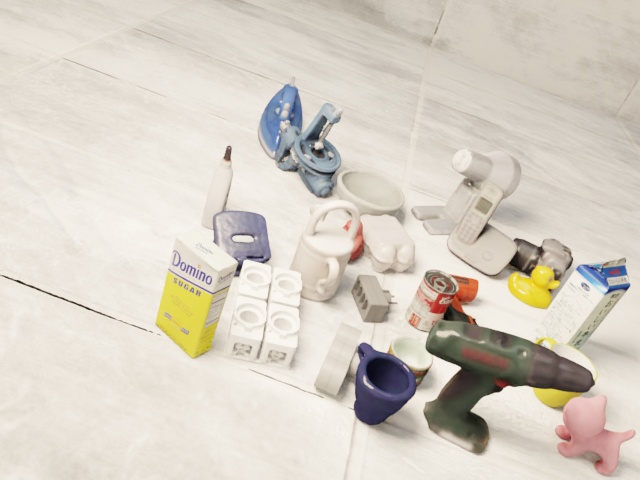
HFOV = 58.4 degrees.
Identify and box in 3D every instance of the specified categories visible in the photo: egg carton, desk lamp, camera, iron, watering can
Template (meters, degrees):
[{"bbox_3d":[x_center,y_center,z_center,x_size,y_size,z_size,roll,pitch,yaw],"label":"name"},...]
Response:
[{"bbox_3d":[0.137,0.005,1.223,0.107,0.069,0.150,0,39,-28],"label":"egg carton"},{"bbox_3d":[0.361,-0.123,1.393,0.204,0.213,0.117,-3,40,-30],"label":"desk lamp"},{"bbox_3d":[0.517,0.036,1.352,0.136,0.101,0.143,29,34,13],"label":"camera"},{"bbox_3d":[-0.094,-0.329,1.509,0.119,0.141,0.258,15,34,-9],"label":"iron"},{"bbox_3d":[0.007,0.004,1.044,0.101,0.194,0.172,-9,43,-36],"label":"watering can"}]

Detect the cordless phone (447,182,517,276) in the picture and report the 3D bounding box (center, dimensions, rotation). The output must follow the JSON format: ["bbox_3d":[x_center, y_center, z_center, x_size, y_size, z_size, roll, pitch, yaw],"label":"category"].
[{"bbox_3d":[0.385,-0.025,1.292,0.147,0.185,0.094,35,36,21],"label":"cordless phone"}]

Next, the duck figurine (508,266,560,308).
[{"bbox_3d":[0.475,0.093,1.264,0.104,0.086,0.078,25,34,7],"label":"duck figurine"}]

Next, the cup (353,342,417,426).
[{"bbox_3d":[0.080,0.222,0.862,0.092,0.095,0.117,-5,41,-33],"label":"cup"}]

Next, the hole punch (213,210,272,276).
[{"bbox_3d":[-0.144,0.007,1.053,0.109,0.091,0.101,0,38,-27],"label":"hole punch"}]

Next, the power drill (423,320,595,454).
[{"bbox_3d":[0.252,0.219,0.855,0.229,0.208,0.076,25,34,7],"label":"power drill"}]

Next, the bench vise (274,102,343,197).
[{"bbox_3d":[-0.028,-0.237,1.343,0.207,0.220,0.122,33,35,18],"label":"bench vise"}]

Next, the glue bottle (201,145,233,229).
[{"bbox_3d":[-0.192,-0.108,1.115,0.037,0.173,0.078,17,34,-5],"label":"glue bottle"}]

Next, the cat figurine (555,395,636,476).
[{"bbox_3d":[0.438,0.301,0.920,0.127,0.118,0.067,22,33,3],"label":"cat figurine"}]

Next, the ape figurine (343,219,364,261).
[{"bbox_3d":[0.060,-0.005,1.176,0.076,0.092,0.077,8,35,-18],"label":"ape figurine"}]

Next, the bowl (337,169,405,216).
[{"bbox_3d":[0.110,-0.094,1.345,0.167,0.075,0.167,14,34,-9],"label":"bowl"}]
